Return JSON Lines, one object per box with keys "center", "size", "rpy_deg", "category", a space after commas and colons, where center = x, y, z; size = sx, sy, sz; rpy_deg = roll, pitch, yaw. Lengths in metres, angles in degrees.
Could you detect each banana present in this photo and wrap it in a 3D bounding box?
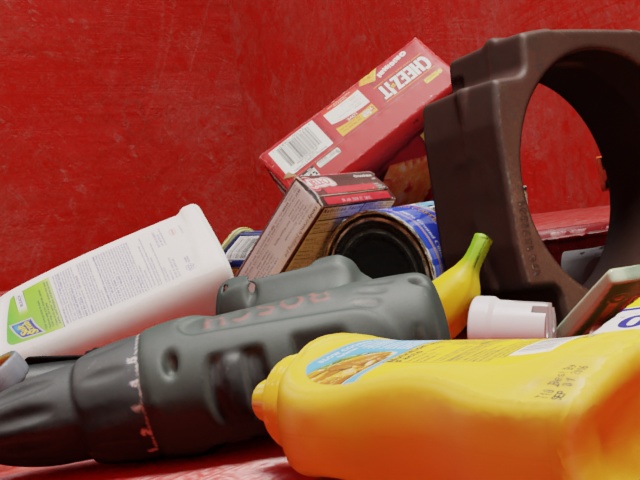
{"center": [0.028, 0.053, 0.705], "size": [0.198, 0.069, 0.037], "rpy_deg": [-16, -41, 31], "category": "banana"}

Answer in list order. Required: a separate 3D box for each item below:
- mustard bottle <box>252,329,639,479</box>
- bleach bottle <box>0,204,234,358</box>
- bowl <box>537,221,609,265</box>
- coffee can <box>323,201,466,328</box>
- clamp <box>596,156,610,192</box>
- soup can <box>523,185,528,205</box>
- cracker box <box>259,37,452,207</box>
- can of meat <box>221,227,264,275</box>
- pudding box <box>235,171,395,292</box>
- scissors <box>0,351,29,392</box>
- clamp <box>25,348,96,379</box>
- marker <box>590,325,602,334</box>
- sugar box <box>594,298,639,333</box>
{"center": [0.041, 0.063, 0.396], "size": [0.096, 0.058, 0.192], "rpy_deg": [-10, 3, -43], "category": "mustard bottle"}
{"center": [-0.195, 0.057, 0.832], "size": [0.250, 0.068, 0.103], "rpy_deg": [-20, 42, -12], "category": "bleach bottle"}
{"center": [0.221, 0.019, 0.994], "size": [0.162, 0.055, 0.162], "rpy_deg": [-8, 2, 0], "category": "bowl"}
{"center": [0.085, 0.021, 0.800], "size": [0.103, 0.103, 0.140], "rpy_deg": [-6, 3, 42], "category": "coffee can"}
{"center": [0.324, -0.072, 0.824], "size": [0.210, 0.036, 0.164], "rpy_deg": [-12, 3, 2], "category": "clamp"}
{"center": [0.146, 0.009, 0.894], "size": [0.068, 0.102, 0.068], "rpy_deg": [-8, 2, 0], "category": "soup can"}
{"center": [0.063, -0.045, 0.923], "size": [0.164, 0.072, 0.213], "rpy_deg": [-38, -36, -4], "category": "cracker box"}
{"center": [-0.031, 0.036, 0.935], "size": [0.084, 0.102, 0.057], "rpy_deg": [-1, 45, 53], "category": "can of meat"}
{"center": [-0.005, 0.001, 0.808], "size": [0.089, 0.039, 0.114], "rpy_deg": [-7, -44, -49], "category": "pudding box"}
{"center": [-0.227, 0.112, 0.586], "size": [0.202, 0.016, 0.096], "rpy_deg": [-30, 16, 38], "category": "scissors"}
{"center": [-0.150, 0.090, 0.700], "size": [0.172, 0.039, 0.120], "rpy_deg": [-7, 4, 18], "category": "clamp"}
{"center": [0.207, 0.053, 0.581], "size": [0.121, 0.020, 0.020], "rpy_deg": [-7, 2, 37], "category": "marker"}
{"center": [0.200, 0.034, 0.485], "size": [0.094, 0.048, 0.175], "rpy_deg": [-6, 9, 40], "category": "sugar box"}
